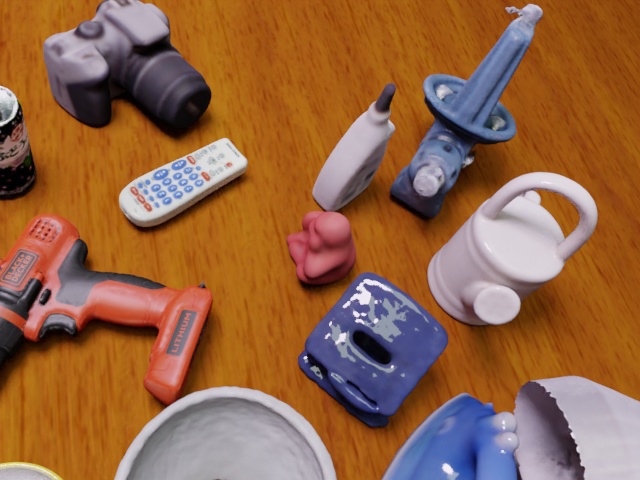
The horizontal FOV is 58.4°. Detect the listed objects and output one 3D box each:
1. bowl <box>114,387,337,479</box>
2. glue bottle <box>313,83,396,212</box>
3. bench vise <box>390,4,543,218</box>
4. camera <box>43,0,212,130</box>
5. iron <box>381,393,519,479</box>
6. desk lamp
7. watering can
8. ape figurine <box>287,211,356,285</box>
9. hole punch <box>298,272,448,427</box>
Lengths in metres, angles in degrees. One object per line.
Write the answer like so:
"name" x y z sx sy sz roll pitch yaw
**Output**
"bowl" -0.073 0.204 0.437 0.168 0.074 0.167 8 58 -13
"glue bottle" 0.045 -0.099 0.596 0.078 0.173 0.037 -36 76 -31
"bench vise" 0.172 -0.133 0.629 0.121 0.219 0.207 16 57 -7
"camera" -0.194 -0.182 0.613 0.136 0.100 0.143 42 57 9
"iron" 0.111 0.217 0.448 0.118 0.141 0.258 27 56 0
"desk lamp" 0.234 0.182 0.465 0.203 0.213 0.118 2 60 -17
"watering can" 0.191 0.011 0.565 0.101 0.194 0.173 13 57 -10
"ape figurine" 0.005 0.002 0.572 0.076 0.092 0.078 27 56 -1
"hole punch" 0.048 0.102 0.527 0.108 0.091 0.101 38 56 7
